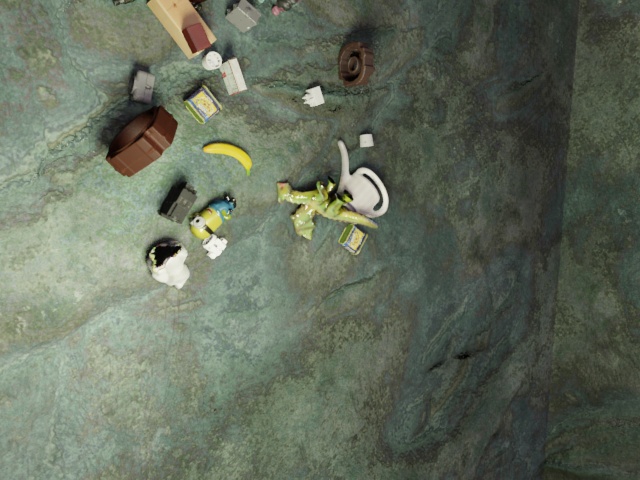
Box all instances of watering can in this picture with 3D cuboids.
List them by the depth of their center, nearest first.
[{"bbox_3d":[0.131,-0.214,2.073,0.345,0.103,0.227,47,71,-13],"label":"watering can"}]

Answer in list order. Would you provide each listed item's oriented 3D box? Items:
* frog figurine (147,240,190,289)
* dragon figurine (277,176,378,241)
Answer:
[{"bbox_3d":[-0.486,0.080,1.689,0.140,0.123,0.156,-62,158,-23],"label":"frog figurine"},{"bbox_3d":[0.006,-0.099,1.966,0.407,0.124,0.240,40,110,-18],"label":"dragon figurine"}]
